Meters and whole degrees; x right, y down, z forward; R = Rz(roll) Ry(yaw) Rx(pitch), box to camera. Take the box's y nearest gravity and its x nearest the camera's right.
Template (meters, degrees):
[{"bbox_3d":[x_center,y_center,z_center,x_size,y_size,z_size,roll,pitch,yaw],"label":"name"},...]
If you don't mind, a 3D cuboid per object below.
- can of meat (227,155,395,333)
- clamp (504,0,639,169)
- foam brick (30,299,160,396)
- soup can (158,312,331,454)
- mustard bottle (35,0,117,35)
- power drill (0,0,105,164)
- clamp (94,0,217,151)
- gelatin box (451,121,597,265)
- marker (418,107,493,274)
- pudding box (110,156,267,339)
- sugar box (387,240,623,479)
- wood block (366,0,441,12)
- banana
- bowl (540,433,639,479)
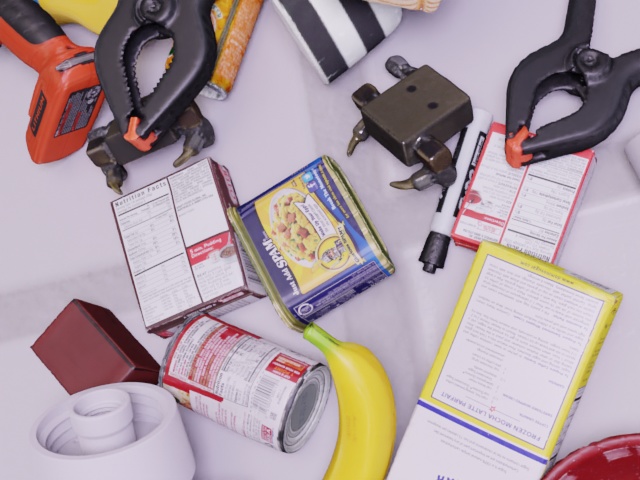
[{"bbox_3d":[-0.005,0.001,0.759,0.084,0.057,0.102,-31,70,8],"label":"can of meat"},{"bbox_3d":[0.177,-0.122,0.719,0.171,0.039,0.120,-37,59,-10],"label":"clamp"},{"bbox_3d":[-0.165,0.090,0.798,0.078,0.053,0.051,43,94,24],"label":"foam brick"},{"bbox_3d":[-0.052,0.099,0.747,0.102,0.068,0.068,20,85,22],"label":"soup can"},{"bbox_3d":[-0.218,-0.224,0.884,0.192,0.058,0.096,15,97,23],"label":"mustard bottle"},{"bbox_3d":[-0.256,-0.152,0.856,0.188,0.057,0.185,47,135,12],"label":"power drill"},{"bbox_3d":[-0.106,-0.170,0.784,0.165,0.036,0.210,-1,77,16],"label":"clamp"},{"bbox_3d":[0.139,-0.028,0.728,0.073,0.030,0.089,19,84,21],"label":"gelatin box"},{"bbox_3d":[0.095,-0.034,0.751,0.020,0.020,0.121,17,84,22],"label":"marker"},{"bbox_3d":[-0.100,0.006,0.802,0.090,0.039,0.113,-23,69,14],"label":"pudding box"},{"bbox_3d":[0.117,0.098,0.685,0.093,0.048,0.176,24,99,22],"label":"sugar box"},{"bbox_3d":[0.024,-0.256,0.731,0.091,0.090,0.206,-63,35,36],"label":"wood block"},{"bbox_3d":[0.012,0.145,0.704,0.069,0.037,0.198,12,110,7],"label":"banana"},{"bbox_3d":[0.199,0.199,0.641,0.162,0.055,0.162,-4,76,19],"label":"bowl"}]
